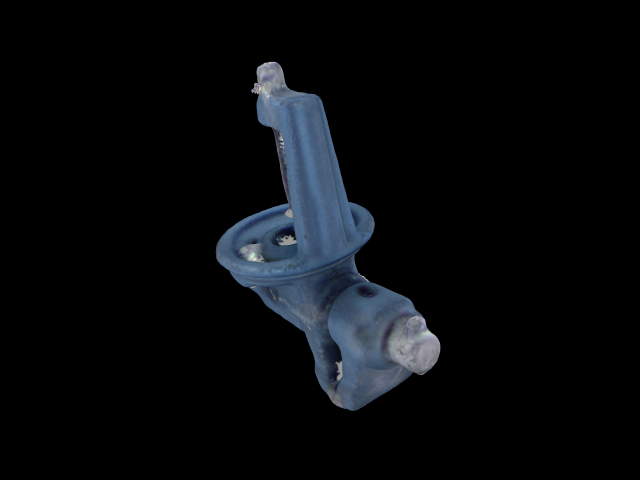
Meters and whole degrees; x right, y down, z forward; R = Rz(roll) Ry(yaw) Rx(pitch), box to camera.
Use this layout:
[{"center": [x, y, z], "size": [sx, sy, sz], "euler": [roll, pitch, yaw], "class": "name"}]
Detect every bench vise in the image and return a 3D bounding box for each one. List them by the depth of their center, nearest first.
[{"center": [0.011, -0.005, 0.408], "size": [0.206, 0.220, 0.122], "euler": [24, 44, 27], "class": "bench vise"}]
